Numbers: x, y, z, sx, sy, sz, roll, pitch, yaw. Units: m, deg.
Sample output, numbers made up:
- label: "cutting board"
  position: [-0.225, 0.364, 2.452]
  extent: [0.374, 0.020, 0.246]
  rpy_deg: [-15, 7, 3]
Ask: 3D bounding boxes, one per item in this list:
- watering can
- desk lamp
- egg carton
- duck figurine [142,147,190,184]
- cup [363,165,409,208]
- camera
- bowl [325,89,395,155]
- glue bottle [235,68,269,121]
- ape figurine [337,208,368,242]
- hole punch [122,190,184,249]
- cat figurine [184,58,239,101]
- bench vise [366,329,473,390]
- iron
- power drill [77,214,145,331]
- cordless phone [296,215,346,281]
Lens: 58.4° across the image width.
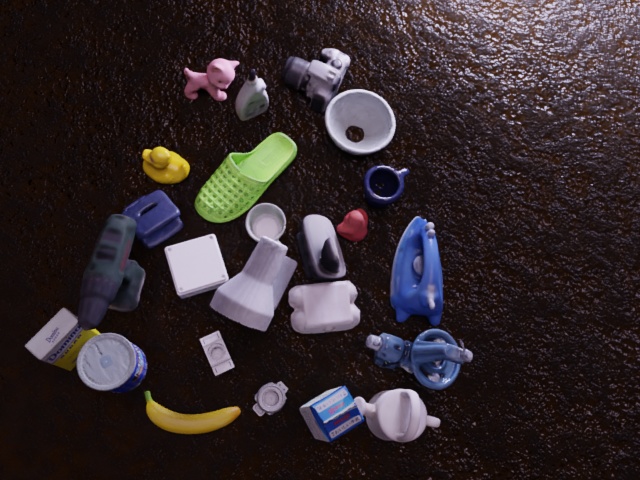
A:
- label: "watering can"
  position: [0.149, 0.344, 1.118]
  extent: [0.173, 0.194, 0.101]
  rpy_deg: [-9, 75, -11]
- label: "desk lamp"
  position: [-0.125, 0.086, 1.146]
  extent: [0.118, 0.213, 0.203]
  rpy_deg: [25, 71, 0]
- label: "egg carton"
  position: [0.009, 0.145, 1.224]
  extent: [0.150, 0.069, 0.107]
  rpy_deg: [-6, 74, -10]
- label: "duck figurine"
  position: [-0.341, -0.172, 1.259]
  extent: [0.104, 0.086, 0.077]
  rpy_deg: [14, 72, -4]
- label: "cup"
  position: [0.147, -0.119, 1.311]
  extent: [0.118, 0.095, 0.091]
  rpy_deg: [-32, 80, -16]
- label: "camera"
  position: [-0.014, -0.402, 1.370]
  extent: [0.137, 0.100, 0.143]
  rpy_deg: [25, 71, 0]
- label: "bowl"
  position: [0.090, -0.267, 1.358]
  extent: [0.167, 0.074, 0.167]
  rpy_deg: [2, 73, -8]
- label: "glue bottle"
  position: [-0.152, -0.334, 1.290]
  extent: [0.078, 0.173, 0.037]
  rpy_deg: [-26, 78, -15]
- label: "ape figurine"
  position: [0.077, -0.039, 1.277]
  extent: [0.078, 0.092, 0.076]
  rpy_deg: [-19, 77, -13]
- label: "hole punch"
  position: [-0.360, -0.049, 1.217]
  extent: [0.109, 0.091, 0.101]
  rpy_deg: [-37, 81, -17]
- label: "cat figurine"
  position: [-0.251, -0.378, 1.319]
  extent: [0.128, 0.117, 0.067]
  rpy_deg: [0, 73, -8]
- label: "bench vise"
  position: [0.202, 0.239, 1.144]
  extent: [0.207, 0.219, 0.121]
  rpy_deg: [-1, 73, -8]
- label: "iron"
  position: [0.226, 0.050, 1.247]
  extent: [0.118, 0.141, 0.258]
  rpy_deg: [6, 73, -6]
- label: "power drill"
  position: [-0.400, 0.075, 1.111]
  extent: [0.075, 0.208, 0.230]
  rpy_deg: [9, 72, -5]
- label: "cordless phone"
  position: [0.011, 0.004, 1.206]
  extent: [0.094, 0.185, 0.147]
  rpy_deg: [-16, 76, -12]
